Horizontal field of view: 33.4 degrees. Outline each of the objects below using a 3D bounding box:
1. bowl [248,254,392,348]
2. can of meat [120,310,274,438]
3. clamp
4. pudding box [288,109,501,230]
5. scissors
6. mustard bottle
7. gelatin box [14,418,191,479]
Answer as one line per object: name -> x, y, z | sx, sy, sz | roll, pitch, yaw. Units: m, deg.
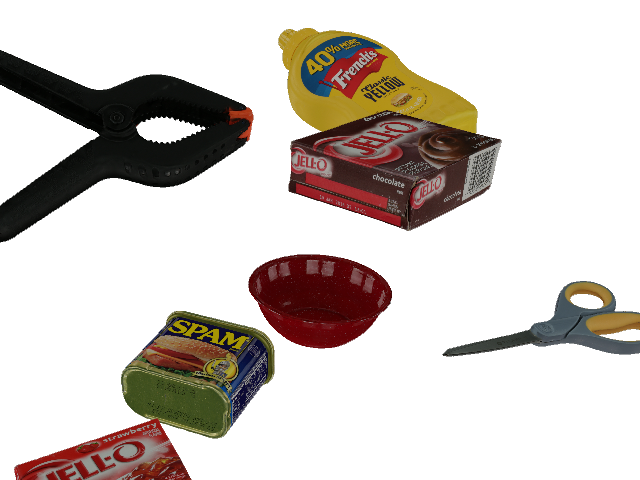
bowl -> -0.002, 0.075, 1.204 | 0.162, 0.055, 0.162 | 4, 26, -2
can of meat -> -0.101, 0.109, 0.874 | 0.102, 0.057, 0.083 | 12, 32, 19
clamp -> -0.153, -0.070, 0.778 | 0.209, 0.164, 0.036 | 1, -30, -11
pudding box -> 0.048, -0.047, 0.671 | 0.090, 0.039, 0.113 | 20, 25, 30
scissors -> 0.180, 0.064, 0.868 | 0.201, 0.016, 0.096 | 2, 32, -16
mustard bottle -> 0.030, -0.121, 0.866 | 0.096, 0.058, 0.192 | -33, 54, -22
gelatin box -> -0.121, 0.142, 0.603 | 0.089, 0.030, 0.073 | -16, 28, -20
